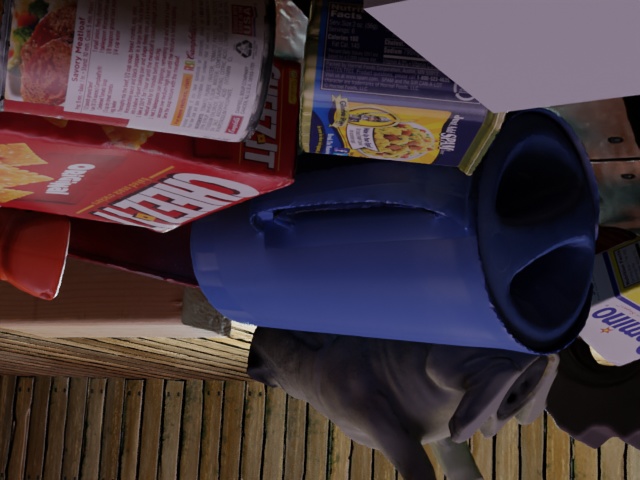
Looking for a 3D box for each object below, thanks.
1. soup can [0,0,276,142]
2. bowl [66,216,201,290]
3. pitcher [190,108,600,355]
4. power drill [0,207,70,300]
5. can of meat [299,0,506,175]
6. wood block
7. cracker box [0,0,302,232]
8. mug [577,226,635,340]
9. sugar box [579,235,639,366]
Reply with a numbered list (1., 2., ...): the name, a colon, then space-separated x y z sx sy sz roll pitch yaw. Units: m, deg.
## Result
1. soup can: -0.075 -0.078 0.427 0.102 0.068 0.069 6 168 -17
2. bowl: -0.133 -0.001 0.807 0.162 0.055 0.162 14 176 1
3. pitcher: 0.029 -0.004 0.640 0.243 0.149 0.144 -3 -150 42
4. power drill: -0.247 -0.008 0.624 0.187 0.057 0.185 12 -177 -25
5. can of meat: 0.034 -0.069 0.475 0.084 0.057 0.102 5 168 0
6. wood block: -0.189 0.040 0.980 0.206 0.091 0.090 -2 167 25
7. cracker box: -0.141 -0.058 0.534 0.213 0.072 0.164 9 168 -30
8. mug: 0.184 0.018 0.823 0.081 0.093 0.117 19 -163 -38
9. sugar box: 0.255 0.023 0.715 0.176 0.048 0.093 -30 137 25
